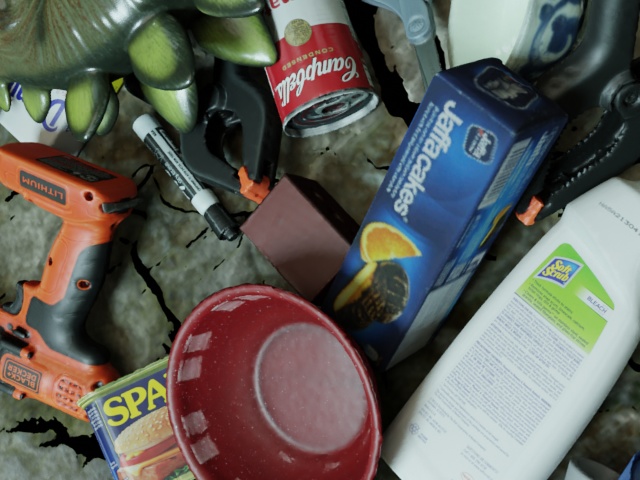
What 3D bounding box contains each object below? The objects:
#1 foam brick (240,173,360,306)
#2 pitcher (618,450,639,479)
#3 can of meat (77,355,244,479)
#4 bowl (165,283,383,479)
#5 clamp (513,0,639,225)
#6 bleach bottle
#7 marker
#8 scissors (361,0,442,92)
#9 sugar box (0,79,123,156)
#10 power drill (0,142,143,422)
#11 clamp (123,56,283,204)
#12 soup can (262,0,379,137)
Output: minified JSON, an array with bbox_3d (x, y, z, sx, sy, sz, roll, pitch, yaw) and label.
[{"bbox_3d":[-0.005,0.001,0.724,0.051,0.053,0.078,-48,70,14],"label":"foam brick"},{"bbox_3d":[0.165,0.245,0.583,0.149,0.144,0.243,41,115,19],"label":"pitcher"},{"bbox_3d":[-0.105,0.130,0.744,0.102,0.057,0.084,-24,78,-8],"label":"can of meat"},{"bbox_3d":[-0.020,0.102,0.678,0.162,0.055,0.162,7,103,31],"label":"bowl"},{"bbox_3d":[0.185,-0.094,0.626,0.210,0.164,0.036,-62,32,30],"label":"clamp"},{"bbox_3d":[0.147,0.061,0.647,0.103,0.068,0.251,42,101,20],"label":"bleach bottle"},{"bbox_3d":[-0.098,-0.046,0.789,0.020,0.020,0.121,-45,70,15],"label":"marker"},{"bbox_3d":[0.050,-0.142,0.710,0.096,0.016,0.202,-6,71,32],"label":"scissors"},{"bbox_3d":[-0.188,-0.156,0.823,0.093,0.048,0.176,39,101,21],"label":"sugar box"},{"bbox_3d":[-0.217,0.026,0.800,0.184,0.057,0.188,20,108,17],"label":"power drill"},{"bbox_3d":[-0.067,-0.104,0.759,0.120,0.039,0.172,-47,59,18],"label":"clamp"},{"bbox_3d":[-0.007,-0.130,0.728,0.069,0.068,0.102,-23,76,21],"label":"soup can"}]
